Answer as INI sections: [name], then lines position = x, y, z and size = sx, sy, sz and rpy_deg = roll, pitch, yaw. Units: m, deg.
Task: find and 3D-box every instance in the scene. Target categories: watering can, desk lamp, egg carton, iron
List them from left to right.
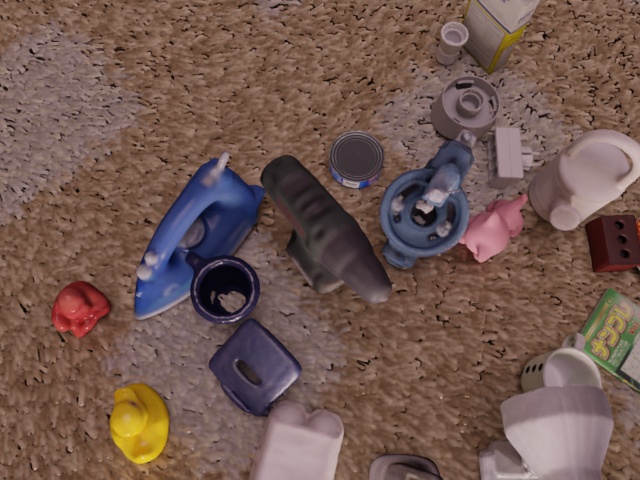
[iron]
position = -0.186, -0.006, 0.786
size = 0.118, 0.141, 0.258
rpy_deg = 32, 76, 7
[egg carton]
position = -0.033, 0.291, 0.745
size = 0.107, 0.069, 0.150
rpy_deg = 14, 74, 2
[desk lamp]
position = 0.273, 0.280, 0.685
size = 0.118, 0.213, 0.203
rpy_deg = -1, 74, -2
[watering can]
position = 0.376, -0.087, 0.803
size = 0.101, 0.194, 0.173
rpy_deg = 13, 74, 2

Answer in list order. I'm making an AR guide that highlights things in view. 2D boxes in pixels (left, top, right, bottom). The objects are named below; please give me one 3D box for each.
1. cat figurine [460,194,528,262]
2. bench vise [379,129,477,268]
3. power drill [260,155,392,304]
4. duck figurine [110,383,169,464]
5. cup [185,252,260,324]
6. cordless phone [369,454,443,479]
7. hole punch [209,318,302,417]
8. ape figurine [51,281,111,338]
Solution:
[cat figurine]
position = 0.249, -0.020, 0.819
size = 0.128, 0.118, 0.067
rpy_deg = -40, 79, -12
[bench vise]
position = 0.151, -0.077, 0.778
size = 0.121, 0.220, 0.207
rpy_deg = 13, 74, 2
[power drill]
position = 0.007, 0.003, 0.756
size = 0.076, 0.208, 0.229
rpy_deg = -36, 78, -11
[duck figurine]
position = -0.242, 0.238, 0.743
size = 0.077, 0.086, 0.104
rpy_deg = -16, 75, -6
[cup]
position = -0.136, 0.067, 0.791
size = 0.117, 0.095, 0.092
rpy_deg = 40, 77, 9
[cordless phone]
position = 0.113, 0.335, 0.678
size = 0.094, 0.185, 0.147
rpy_deg = -3, 74, -3
[hole punch]
position = -0.086, 0.173, 0.765
size = 0.108, 0.091, 0.101
rpy_deg = 43, 77, 10
[ape figurine]
position = -0.331, 0.088, 0.779
size = 0.078, 0.092, 0.076
rpy_deg = -7, 74, -4
